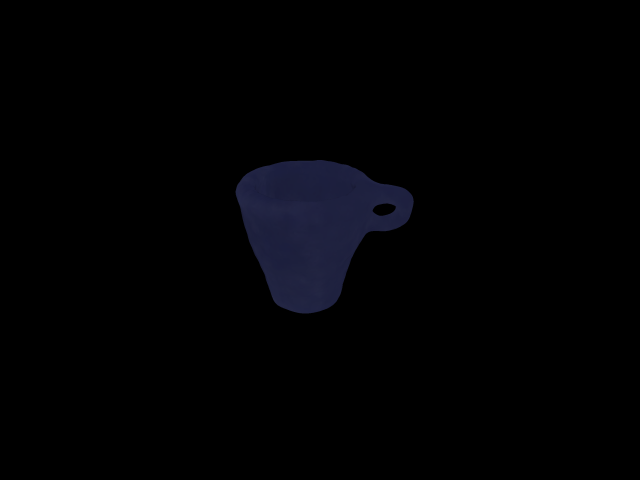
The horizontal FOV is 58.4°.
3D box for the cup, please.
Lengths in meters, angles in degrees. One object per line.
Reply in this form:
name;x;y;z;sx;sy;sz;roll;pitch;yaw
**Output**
cup;0.004;0.001;0.400;0.117;0.095;0.091;1;28;3
